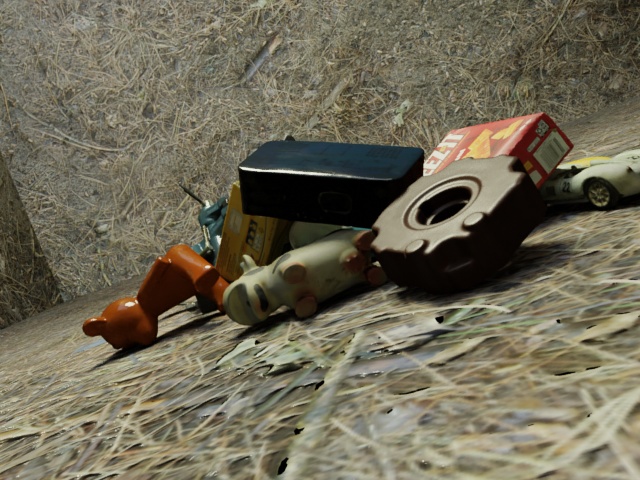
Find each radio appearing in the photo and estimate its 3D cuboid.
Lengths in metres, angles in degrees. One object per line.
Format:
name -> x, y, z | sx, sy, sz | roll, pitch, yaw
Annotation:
radio -> 0.014, -0.077, 0.709 | 0.230, 0.073, 0.131 | 5, 29, 19

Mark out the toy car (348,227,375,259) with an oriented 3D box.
toy car -> 0.076, -0.026, 0.881 | 0.109, 0.102, 0.162 | -20, 7, -4

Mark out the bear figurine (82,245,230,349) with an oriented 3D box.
bear figurine -> -0.241, 0.103, 0.812 | 0.132, 0.120, 0.196 | 33, 72, 30

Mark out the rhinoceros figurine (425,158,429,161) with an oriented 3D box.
rhinoceros figurine -> 0.217, -0.087, 0.958 | 0.190, 0.112, 0.073 | -34, -24, -8

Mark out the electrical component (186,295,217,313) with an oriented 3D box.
electrical component -> -0.189, 0.087, 0.904 | 0.094, 0.063, 0.021 | -20, 5, 12

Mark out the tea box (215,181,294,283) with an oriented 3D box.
tea box -> -0.095, -0.003, 0.832 | 0.068, 0.098, 0.169 | -28, -35, -48

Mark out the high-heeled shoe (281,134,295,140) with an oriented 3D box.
high-heeled shoe -> -0.075, -0.046, 0.919 | 0.086, 0.248, 0.145 | 3, -4, -31

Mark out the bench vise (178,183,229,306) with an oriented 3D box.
bench vise -> -0.227, 0.037, 1.005 | 0.240, 0.224, 0.128 | -41, -30, 17

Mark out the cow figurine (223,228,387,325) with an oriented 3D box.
cow figurine -> -0.028, 0.044, 0.663 | 0.195, 0.085, 0.127 | -24, 12, -12

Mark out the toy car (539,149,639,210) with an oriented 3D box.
toy car -> 0.323, -0.070, 0.664 | 0.073, 0.056, 0.202 | -22, 6, -16

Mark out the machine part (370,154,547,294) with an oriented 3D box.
machine part -> 0.135, -0.022, 0.554 | 0.179, 0.056, 0.179 | -30, 22, 14
